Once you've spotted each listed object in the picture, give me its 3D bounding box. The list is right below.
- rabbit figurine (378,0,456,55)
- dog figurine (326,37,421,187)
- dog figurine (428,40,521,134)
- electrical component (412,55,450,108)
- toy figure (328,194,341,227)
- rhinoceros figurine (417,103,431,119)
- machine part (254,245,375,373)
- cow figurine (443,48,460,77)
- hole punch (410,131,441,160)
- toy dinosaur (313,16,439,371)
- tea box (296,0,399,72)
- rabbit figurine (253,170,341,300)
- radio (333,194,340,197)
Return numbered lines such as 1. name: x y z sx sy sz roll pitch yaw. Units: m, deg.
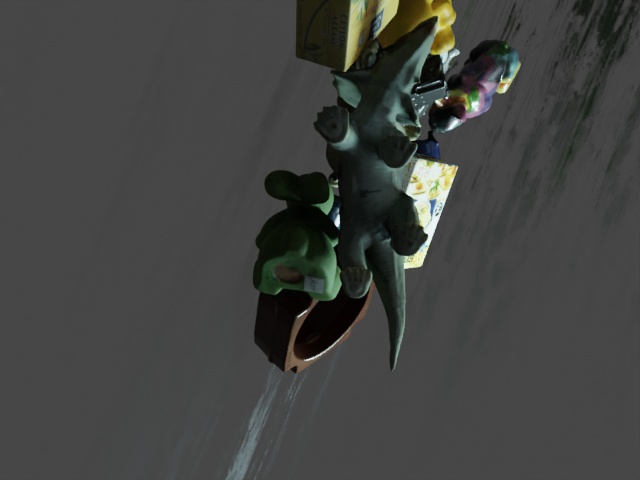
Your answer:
1. rabbit figurine: 0.147 -0.336 0.797 0.173 0.122 0.162 -60 167 -45
2. dog figurine: 0.047 -0.183 0.784 0.172 0.121 0.190 -59 144 -12
3. dog figurine: 0.302 -0.306 1.086 0.219 0.108 0.191 -38 169 -51
4. electrical component: 0.159 -0.270 0.957 0.115 0.134 0.058 -1 78 -71
5. toy figure: 0.000 -0.002 0.901 0.058 0.064 0.154 -115 -142 -55
6. rhinoceros figurine: 0.184 -0.278 1.150 0.190 0.073 0.112 -48 165 -57
7. machine part: -0.006 0.099 0.861 0.201 0.087 0.201 -28 145 -37
8. cow figurine: 0.230 -0.346 1.102 0.098 0.068 0.167 -56 172 10
9. hole punch: 0.184 -0.148 1.102 0.092 0.116 0.142 -17 104 -54
10. toy dinosaur: 0.071 -0.061 0.672 0.192 0.131 0.404 -57 149 -69
11. tea box: 0.038 -0.283 0.626 0.098 0.068 0.169 93 23 -49
12. rabbit figurine: -0.030 -0.028 0.720 0.158 0.121 0.170 79 17 -52
13. radio: 0.056 -0.008 1.051 0.131 0.073 0.229 -70 163 2
